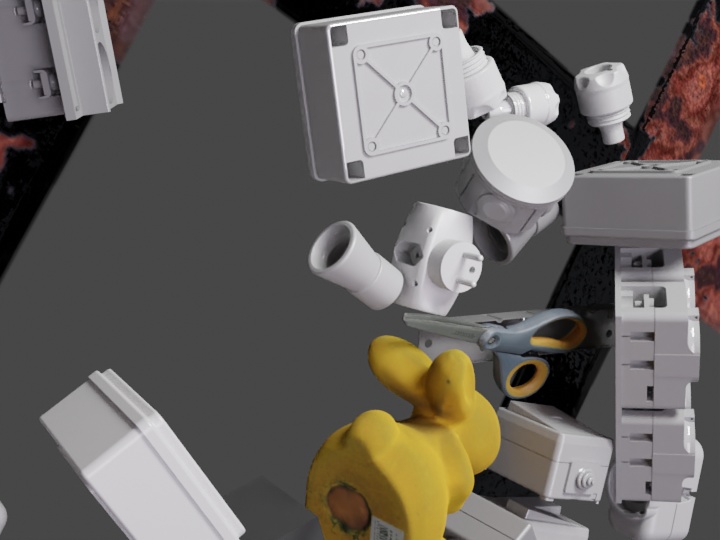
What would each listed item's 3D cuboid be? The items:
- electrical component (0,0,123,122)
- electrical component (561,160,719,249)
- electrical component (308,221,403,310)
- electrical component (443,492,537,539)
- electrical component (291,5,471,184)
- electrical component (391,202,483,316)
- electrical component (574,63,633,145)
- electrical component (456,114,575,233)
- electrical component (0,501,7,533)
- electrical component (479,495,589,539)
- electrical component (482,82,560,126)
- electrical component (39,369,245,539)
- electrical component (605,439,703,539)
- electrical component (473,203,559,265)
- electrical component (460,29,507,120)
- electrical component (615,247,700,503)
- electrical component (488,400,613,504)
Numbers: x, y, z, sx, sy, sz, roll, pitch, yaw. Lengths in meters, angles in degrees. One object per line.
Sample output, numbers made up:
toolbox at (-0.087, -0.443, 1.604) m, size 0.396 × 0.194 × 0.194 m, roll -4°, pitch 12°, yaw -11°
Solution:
electrical component at (-0.181, -0.148, 0.609) m, size 0.063 × 0.078 × 0.121 m, roll -8°, pitch 106°, yaw 0°
electrical component at (0.230, -0.054, 0.846) m, size 0.109 × 0.109 × 0.056 m, roll -17°, pitch 107°, yaw -50°
electrical component at (0.000, 0.000, 0.770) m, size 0.065 × 0.044 × 0.044 m, roll 38°, pitch 79°, yaw -36°
electrical component at (0.081, 0.215, 0.817) m, size 0.076 × 0.083 × 0.047 m, roll -43°, pitch 132°, yaw -25°
electrical component at (0.015, -0.123, 0.745) m, size 0.109 × 0.056 × 0.108 m, roll -16°, pitch 108°, yaw -29°
electrical component at (0.062, -0.005, 0.784) m, size 0.043 × 0.079 × 0.077 m, roll 14°, pitch 92°, yaw -33°
electrical component at (0.198, -0.133, 0.866) m, size 0.043 × 0.043 × 0.062 m, roll -29°, pitch 115°, yaw -24°
electrical component at (0.114, -0.071, 0.800) m, size 0.080 × 0.051 × 0.080 m, roll 8°, pitch 57°, yaw -13°
electrical component at (-0.260, 0.142, 0.627) m, size 0.095 × 0.054 × 0.059 m, roll 30°, pitch 83°, yaw -33°
electrical component at (0.142, 0.222, 0.889) m, size 0.096 × 0.062 × 0.061 m, roll 16°, pitch 91°, yaw -33°
electrical component at (0.121, -0.124, 0.825) m, size 0.061 × 0.035 × 0.035 m, roll -13°, pitch 106°, yaw -28°
electrical component at (-0.137, 0.128, 0.669) m, size 0.056 × 0.109 × 0.108 m, roll -39°, pitch 117°, yaw -17°
electrical component at (0.261, 0.193, 0.963) m, size 0.059 × 0.054 × 0.095 m, roll 6°, pitch 96°, yaw -33°
electrical component at (0.124, -0.039, 0.840) m, size 0.065 × 0.044 × 0.044 m, roll -35°, pitch 116°, yaw -27°
electrical component at (0.078, -0.145, 0.788) m, size 0.043 × 0.043 × 0.062 m, roll -38°, pitch 116°, yaw -20°
electrical component at (0.236, 0.083, 0.864) m, size 0.105 × 0.060 × 0.186 m, roll -71°, pitch 157°, yaw -55°
electrical component at (0.156, 0.146, 0.862) m, size 0.062 × 0.096 × 0.061 m, roll 11°, pitch 93°, yaw -34°
